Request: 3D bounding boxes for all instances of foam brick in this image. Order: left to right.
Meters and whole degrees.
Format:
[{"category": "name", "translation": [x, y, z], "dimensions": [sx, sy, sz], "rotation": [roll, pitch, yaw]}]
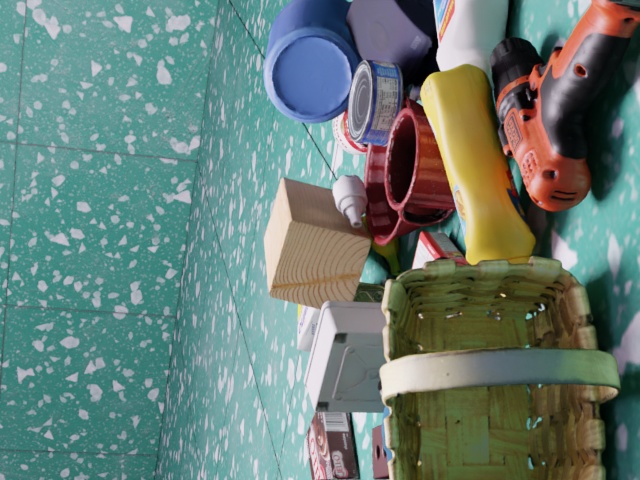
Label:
[{"category": "foam brick", "translation": [0.086, 0.205, 1.035], "dimensions": [0.078, 0.051, 0.053], "rotation": [131, 141, -67]}]

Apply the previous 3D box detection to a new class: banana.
[{"category": "banana", "translation": [0.054, 0.004, 1.262], "dimensions": [0.198, 0.037, 0.069], "rotation": [179, 99, -76]}]

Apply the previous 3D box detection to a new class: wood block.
[{"category": "wood block", "translation": [-0.008, 0.002, 1.210], "dimensions": [0.206, 0.090, 0.090], "rotation": [-106, 32, -73]}]

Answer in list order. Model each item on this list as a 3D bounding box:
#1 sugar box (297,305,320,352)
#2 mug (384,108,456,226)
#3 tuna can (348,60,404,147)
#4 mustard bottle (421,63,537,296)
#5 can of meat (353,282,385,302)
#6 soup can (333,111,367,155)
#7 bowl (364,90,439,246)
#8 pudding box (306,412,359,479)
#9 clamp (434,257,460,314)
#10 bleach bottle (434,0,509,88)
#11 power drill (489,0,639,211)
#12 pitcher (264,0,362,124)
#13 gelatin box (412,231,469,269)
[{"category": "sugar box", "translation": [0.001, 0.053, 1.399], "dimensions": [0.176, 0.048, 0.093], "rotation": [-86, 14, -46]}, {"category": "mug", "translation": [0.108, -0.060, 0.973], "dimensions": [0.093, 0.081, 0.117], "rotation": [-103, 23, -52]}, {"category": "tuna can", "translation": [0.055, -0.139, 1.079], "dimensions": [0.086, 0.033, 0.086], "rotation": [-175, 90, -76]}, {"category": "mustard bottle", "translation": [0.133, -0.040, 0.862], "dimensions": [0.096, 0.058, 0.191], "rotation": [44, -149, -74]}, {"category": "can of meat", "translation": [0.042, 0.098, 1.242], "dimensions": [0.084, 0.057, 0.102], "rotation": [-170, 87, -79]}, {"category": "soup can", "translation": [0.058, -0.133, 1.233], "dimensions": [0.102, 0.068, 0.068], "rotation": [-168, 83, -77]}, {"category": "bowl", "translation": [0.093, -0.072, 1.093], "dimensions": [0.162, 0.055, 0.162], "rotation": [-175, 90, -76]}, {"category": "pudding box", "translation": [0.013, 0.270, 1.331], "dimensions": [0.090, 0.039, 0.113], "rotation": [110, 160, -46]}, {"category": "clamp", "translation": [0.128, 0.089, 0.923], "dimensions": [0.172, 0.039, 0.120], "rotation": [-139, 38, -67]}, {"category": "bleach bottle", "translation": [0.137, -0.236, 0.963], "dimensions": [0.103, 0.068, 0.251], "rotation": [135, 136, -69]}, {"category": "power drill", "translation": [0.180, -0.142, 0.772], "dimensions": [0.184, 0.057, 0.188], "rotation": [-99, 18, -44]}, {"category": "pitcher", "translation": [0.003, -0.223, 1.268], "dimensions": [0.243, 0.145, 0.149], "rotation": [-84, 0, -71]}, {"category": "gelatin box", "translation": [0.112, 0.046, 1.031], "dimensions": [0.073, 0.030, 0.089], "rotation": [-117, 34, -63]}]
